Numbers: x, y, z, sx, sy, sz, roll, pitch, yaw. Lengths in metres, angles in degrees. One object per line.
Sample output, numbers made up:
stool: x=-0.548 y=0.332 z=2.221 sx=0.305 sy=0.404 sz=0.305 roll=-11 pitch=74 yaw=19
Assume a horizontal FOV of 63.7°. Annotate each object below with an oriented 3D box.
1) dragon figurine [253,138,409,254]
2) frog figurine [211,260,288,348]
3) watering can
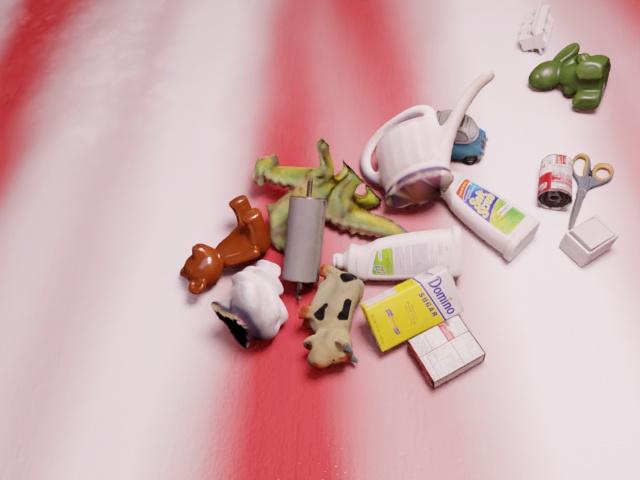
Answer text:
dragon figurine: x=0.003 y=-0.056 z=1.109 sx=0.242 sy=0.121 sz=0.414 roll=-40 pitch=73 yaw=2
frog figurine: x=-0.113 y=0.111 z=0.993 sx=0.137 sy=0.121 sz=0.162 roll=45 pitch=59 yaw=-6
watering can: x=0.228 y=-0.200 z=1.089 sx=0.343 sy=0.103 sz=0.229 roll=-27 pitch=57 yaw=34
